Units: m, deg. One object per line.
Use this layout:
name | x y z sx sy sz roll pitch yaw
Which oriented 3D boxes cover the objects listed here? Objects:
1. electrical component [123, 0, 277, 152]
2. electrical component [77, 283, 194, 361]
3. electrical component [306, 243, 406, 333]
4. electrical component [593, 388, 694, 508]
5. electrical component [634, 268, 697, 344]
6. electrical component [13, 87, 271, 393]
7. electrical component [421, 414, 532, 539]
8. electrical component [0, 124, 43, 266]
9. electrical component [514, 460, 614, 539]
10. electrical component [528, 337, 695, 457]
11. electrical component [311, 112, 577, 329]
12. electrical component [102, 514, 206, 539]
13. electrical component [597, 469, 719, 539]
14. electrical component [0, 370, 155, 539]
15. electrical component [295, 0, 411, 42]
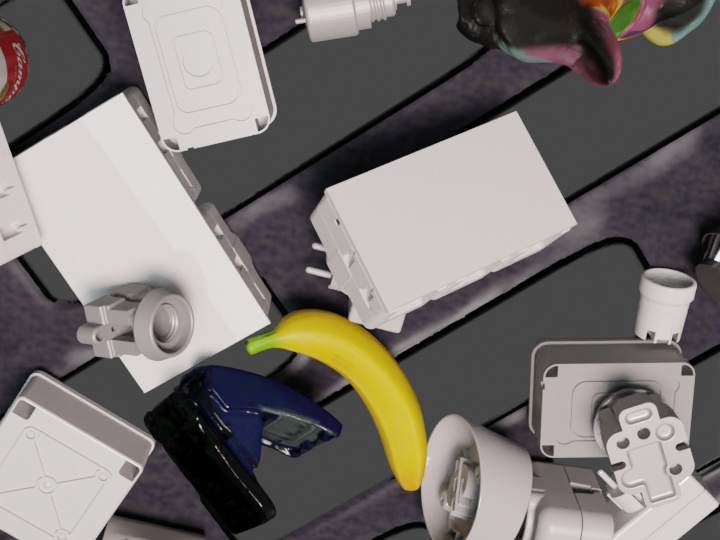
electrical component | -0.106 -0.144 0.728 0.078 0.057 0.113 -13 107 3
electrical component | -0.144 0.035 0.714 0.055 0.066 0.048 4 111 33
electrical component | 0.000 0.000 0.780 0.077 0.047 0.065 14 107 -5
electrical component | 0.196 0.117 0.753 0.058 0.057 0.078 -19 106 5
electrical component | 0.225 0.027 0.797 0.040 0.040 0.046 4 113 -2
electrical component | -0.155 -0.023 0.764 0.105 0.060 0.186 -29 105 8
electrical component | 0.085 0.165 0.809 0.064 0.099 0.099 20 106 -13
electrical component | -0.299 -0.042 0.720 0.150 0.062 0.089 -3 110 33
electrical component | 0.150 0.187 0.815 0.059 0.095 0.053 8 108 -3
electrical component | 0.186 0.094 0.807 0.113 0.057 0.078 -1 107 -1
electrical component | 0.054 -0.033 0.726 0.150 0.061 0.089 -24 82 -20
electrical component | -0.169 0.239 0.854 0.077 0.044 0.079 14 107 -5
electrical component | 0.218 0.174 0.838 0.083 0.047 0.076 -43 102 11
electrical component | -0.232 0.151 0.820 0.109 0.056 0.108 33 104 -10
electrical component | -0.005 -0.179 0.728 0.078 0.040 0.040 -9 107 2
